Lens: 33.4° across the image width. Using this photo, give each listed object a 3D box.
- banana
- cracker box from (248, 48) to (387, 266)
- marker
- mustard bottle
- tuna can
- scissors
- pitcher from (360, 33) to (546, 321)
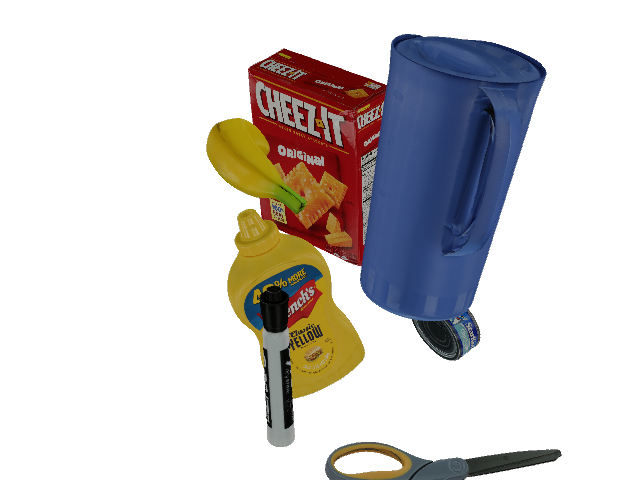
[{"bbox_3d":[-0.059,-0.065,0.829,0.069,0.037,0.198,44,7,-20],"label":"banana"},{"bbox_3d":[0.001,-0.093,1.233,0.164,0.214,0.072,26,45,34],"label":"cracker box"},{"bbox_3d":[-0.028,0.083,0.694,0.020,0.121,0.020,-1,30,0],"label":"marker"},{"bbox_3d":[-0.033,0.053,0.993,0.096,0.191,0.058,-26,29,-4],"label":"mustard bottle"},{"bbox_3d":[0.147,0.100,1.266,0.033,0.086,0.086,-35,15,-23],"label":"tuna can"},{"bbox_3d":[0.104,0.203,0.867,0.201,0.016,0.096,5,44,-4],"label":"scissors"},{"bbox_3d":[0.110,-0.049,0.940,0.145,0.243,0.149,21,28,22],"label":"pitcher"}]
